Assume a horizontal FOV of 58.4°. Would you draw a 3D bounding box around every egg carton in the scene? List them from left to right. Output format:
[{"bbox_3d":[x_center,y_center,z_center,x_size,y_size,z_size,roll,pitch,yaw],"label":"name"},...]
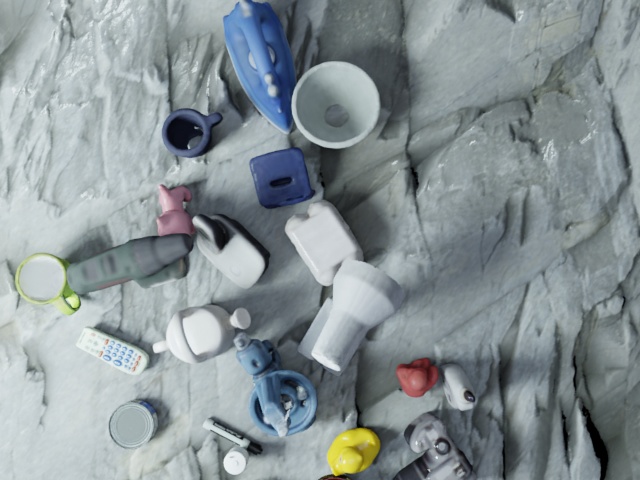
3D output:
[{"bbox_3d":[0.010,0.004,1.078,0.107,0.069,0.150,-34,85,-1],"label":"egg carton"}]

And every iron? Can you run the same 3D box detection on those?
[{"bbox_3d":[-0.105,-0.335,1.075,0.118,0.141,0.258,-20,85,0],"label":"iron"}]

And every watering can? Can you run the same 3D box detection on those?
[{"bbox_3d":[-0.210,0.162,1.008,0.173,0.194,0.101,-41,85,-2],"label":"watering can"}]

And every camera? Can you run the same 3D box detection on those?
[{"bbox_3d":[0.191,0.406,1.021,0.137,0.101,0.143,-34,85,-1],"label":"camera"}]

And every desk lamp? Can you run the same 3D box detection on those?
[{"bbox_3d":[0.049,0.142,0.992,0.118,0.213,0.203,31,87,4],"label":"desk lamp"}]

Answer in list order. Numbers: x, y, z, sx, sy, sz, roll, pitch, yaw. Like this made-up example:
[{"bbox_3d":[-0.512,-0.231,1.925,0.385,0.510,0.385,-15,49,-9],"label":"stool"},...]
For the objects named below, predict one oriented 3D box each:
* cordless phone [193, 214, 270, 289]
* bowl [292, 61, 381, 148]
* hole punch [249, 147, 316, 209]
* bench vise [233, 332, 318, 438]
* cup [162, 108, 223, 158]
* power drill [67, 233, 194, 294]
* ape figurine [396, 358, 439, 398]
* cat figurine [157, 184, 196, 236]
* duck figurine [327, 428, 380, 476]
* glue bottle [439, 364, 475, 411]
[{"bbox_3d":[-0.165,0.016,1.024,0.147,0.185,0.094,39,87,5],"label":"cordless phone"},{"bbox_3d":[0.031,-0.250,1.097,0.167,0.075,0.167,0,85,2],"label":"bowl"},{"bbox_3d":[-0.070,-0.115,1.080,0.108,0.091,0.101,-14,85,1],"label":"hole punch"},{"bbox_3d":[-0.094,0.262,0.983,0.207,0.220,0.121,37,87,5],"label":"bench vise"},{"bbox_3d":[-0.232,-0.201,1.090,0.118,0.095,0.091,-29,85,-1],"label":"cup"},{"bbox_3d":[-0.312,0.040,1.015,0.229,0.208,0.075,-17,84,0],"label":"power drill"},{"bbox_3d":[0.176,0.251,1.040,0.077,0.092,0.076,20,86,4],"label":"ape figurine"},{"bbox_3d":[-0.274,-0.044,1.066,0.067,0.118,0.128,-16,85,1],"label":"cat figurine"},{"bbox_3d":[0.061,0.389,1.034,0.104,0.086,0.077,-30,85,-1],"label":"duck figurine"},{"bbox_3d":[0.245,0.262,0.996,0.037,0.173,0.078,-14,84,1],"label":"glue bottle"}]
